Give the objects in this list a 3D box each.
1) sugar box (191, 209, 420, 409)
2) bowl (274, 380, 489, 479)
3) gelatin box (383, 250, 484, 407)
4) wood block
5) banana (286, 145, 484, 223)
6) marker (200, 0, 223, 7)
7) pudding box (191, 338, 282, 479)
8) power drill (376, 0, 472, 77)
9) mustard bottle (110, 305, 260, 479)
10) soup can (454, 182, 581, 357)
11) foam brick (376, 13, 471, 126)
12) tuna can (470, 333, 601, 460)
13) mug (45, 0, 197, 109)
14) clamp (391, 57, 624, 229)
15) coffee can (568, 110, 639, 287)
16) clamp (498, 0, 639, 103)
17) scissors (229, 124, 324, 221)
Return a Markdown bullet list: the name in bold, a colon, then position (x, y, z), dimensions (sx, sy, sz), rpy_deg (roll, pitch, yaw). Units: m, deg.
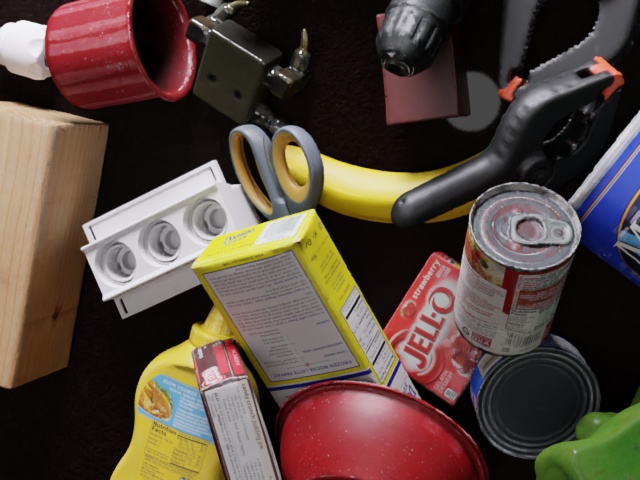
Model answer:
- **sugar box**: position (-0.006, 0.069, 0.758), dimensions (0.093, 0.048, 0.176), rpy_deg (-14, 119, 33)
- **bowl**: position (0.035, 0.174, 0.751), dimensions (0.162, 0.055, 0.162), rpy_deg (13, 133, 14)
- **gelatin box**: position (0.091, 0.064, 0.773), dimensions (0.073, 0.030, 0.089), rpy_deg (35, 105, 12)
- **wood block**: position (-0.241, 0.000, 0.843), dimensions (0.090, 0.090, 0.206), rpy_deg (15, 100, 16)
- **banana**: position (0.059, -0.045, 0.771), dimensions (0.198, 0.037, 0.069), rpy_deg (-6, 75, 17)
- **marker**: position (-0.061, -0.233, 0.796), dimensions (0.020, 0.020, 0.121), rpy_deg (26, 103, 14)
- **pudding box**: position (-0.057, 0.135, 0.752), dimensions (0.039, 0.090, 0.113), rpy_deg (-18, 104, -5)
- **power drill**: position (0.022, -0.202, 0.716), dimensions (0.188, 0.057, 0.184), rpy_deg (19, 65, 16)
- **mustard bottle**: position (-0.099, 0.140, 0.829), dimensions (0.096, 0.058, 0.192), rpy_deg (20, 102, 13)
- **soup can**: position (0.124, 0.022, 0.685), dimensions (0.068, 0.068, 0.102), rpy_deg (20, 145, 15)
- **foam brick**: position (0.073, -0.121, 0.747), dimensions (0.053, 0.051, 0.078), rpy_deg (-4, 95, 17)
- **tuna can**: position (0.148, 0.107, 0.742), dimensions (0.086, 0.034, 0.086), rpy_deg (-1, 109, -2)
- **mug**: position (-0.150, -0.154, 0.804), dimensions (0.082, 0.093, 0.117), rpy_deg (-7, 63, 24)
- **clamp**: position (0.141, -0.044, 0.717), dimensions (0.171, 0.120, 0.039), rpy_deg (-41, 47, 13)
- **coffee can**: position (0.236, -0.009, 0.680), dimensions (0.140, 0.102, 0.103), rpy_deg (38, 106, 10)
- **clamp**: position (0.181, -0.186, 0.713), dimensions (0.164, 0.036, 0.210), rpy_deg (46, 103, 10)
- **scissors**: position (-0.005, 0.001, 0.779), dimensions (0.096, 0.016, 0.202), rpy_deg (-28, 90, 52)
